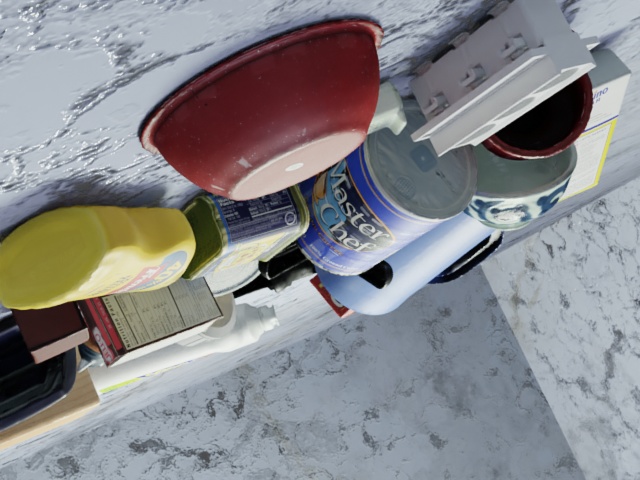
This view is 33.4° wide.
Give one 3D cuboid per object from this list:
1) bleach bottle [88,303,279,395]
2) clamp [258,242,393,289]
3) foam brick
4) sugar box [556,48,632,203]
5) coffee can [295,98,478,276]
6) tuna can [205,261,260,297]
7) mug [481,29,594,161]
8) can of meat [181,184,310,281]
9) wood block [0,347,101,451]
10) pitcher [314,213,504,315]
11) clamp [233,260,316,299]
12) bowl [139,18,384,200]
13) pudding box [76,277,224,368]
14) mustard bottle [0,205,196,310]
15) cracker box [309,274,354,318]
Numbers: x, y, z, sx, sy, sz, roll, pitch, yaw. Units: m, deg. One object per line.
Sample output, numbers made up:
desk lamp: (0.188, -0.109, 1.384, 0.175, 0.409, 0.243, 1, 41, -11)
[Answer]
bleach bottle: (-0.174, 0.125, 1.293, 0.250, 0.068, 0.102, -16, 174, -3)
clamp: (-0.007, 0.001, 1.010, 0.120, 0.039, 0.171, 8, -161, -14)
foam brick: (-0.233, 0.069, 0.918, 0.053, 0.051, 0.078, -24, 172, -17)
sugar box: (0.243, -0.105, 1.058, 0.093, 0.048, 0.176, -23, 146, -13)
coffee can: (0.048, -0.040, 0.882, 0.102, 0.103, 0.141, -20, 171, -34)
tuna can: (-0.092, 0.018, 0.996, 0.086, 0.034, 0.086, -22, 154, -12)
mug: (0.170, -0.118, 0.859, 0.117, 0.093, 0.081, -61, 177, -1)
can of meat: (-0.072, -0.010, 0.883, 0.083, 0.057, 0.102, -18, 169, -35)
wood block: (-0.356, 0.182, 1.148, 0.205, 0.090, 0.091, -20, 172, -36)
pitcher: (0.112, -0.024, 1.092, 0.149, 0.145, 0.243, -32, 175, -40)
clamp: (-0.064, 0.046, 1.338, 0.165, 0.036, 0.209, -14, -176, 31)
bowl: (-0.024, -0.068, 0.644, 0.162, 0.055, 0.162, -24, 172, -4)
pudding box: (-0.147, 0.047, 0.895, 0.113, 0.090, 0.039, -18, 169, -45)
mustard bottle: (-0.144, 0.009, 0.772, 0.096, 0.058, 0.191, -28, 172, 19)
cracker box: (0.094, 0.017, 1.376, 0.164, 0.072, 0.213, -42, 172, 14)
